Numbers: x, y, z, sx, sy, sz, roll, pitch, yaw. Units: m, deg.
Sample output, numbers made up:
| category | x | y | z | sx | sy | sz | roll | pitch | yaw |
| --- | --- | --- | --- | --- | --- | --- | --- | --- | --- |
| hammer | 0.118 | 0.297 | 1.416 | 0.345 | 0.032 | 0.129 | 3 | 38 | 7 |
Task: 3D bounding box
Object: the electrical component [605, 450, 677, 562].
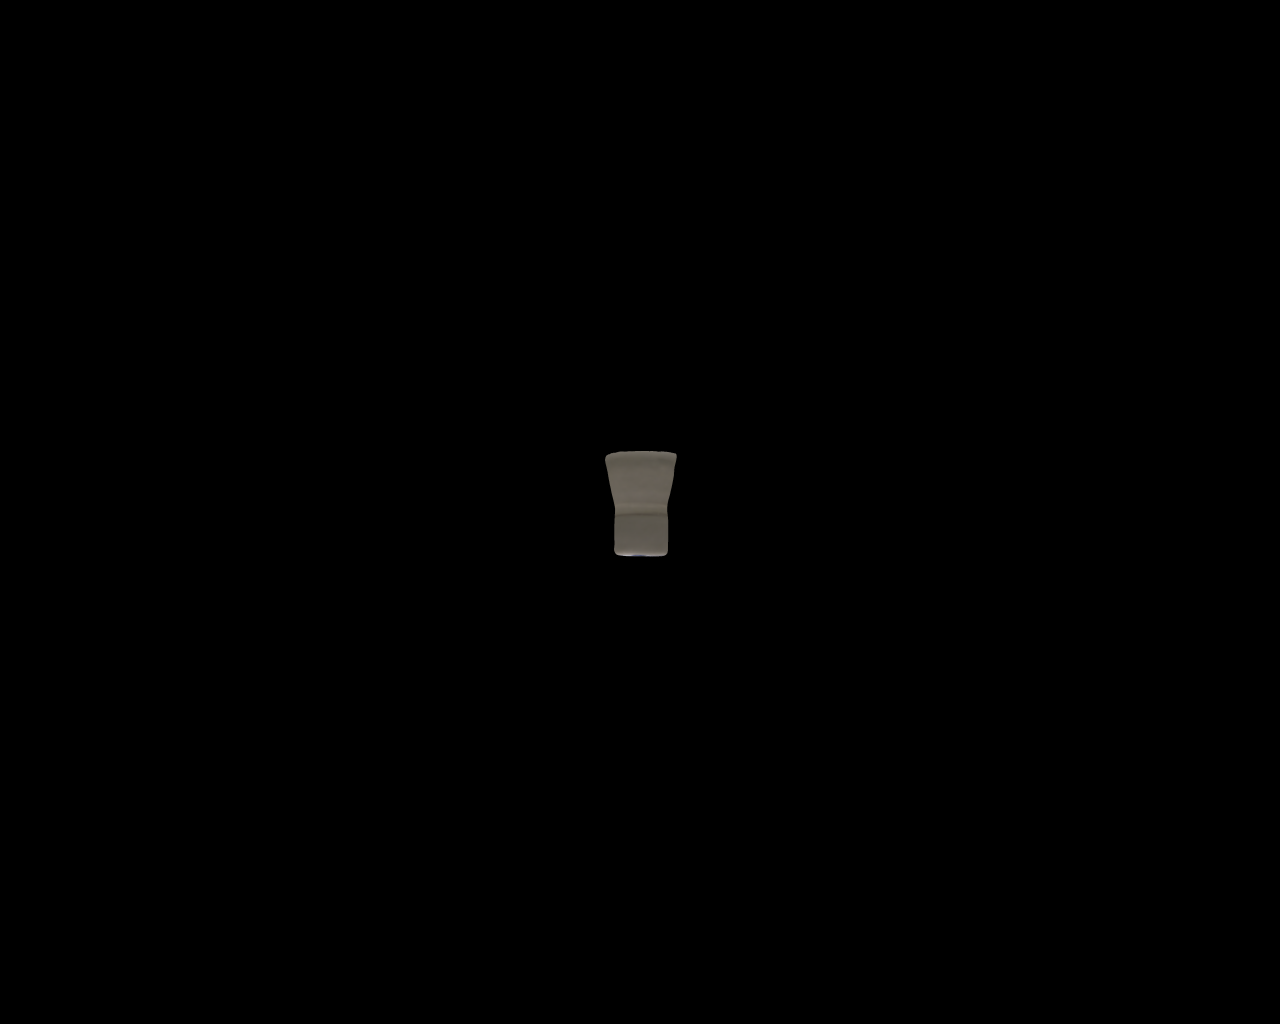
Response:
| category | x | y | z | sx | sy | sz | roll | pitch | yaw |
| --- | --- | --- | --- | --- | --- | --- | --- | --- | --- |
| electrical component | 0.001 | -0.003 | 0.650 | 0.044 | 0.065 | 0.044 | 0 | -4 | 0 |
